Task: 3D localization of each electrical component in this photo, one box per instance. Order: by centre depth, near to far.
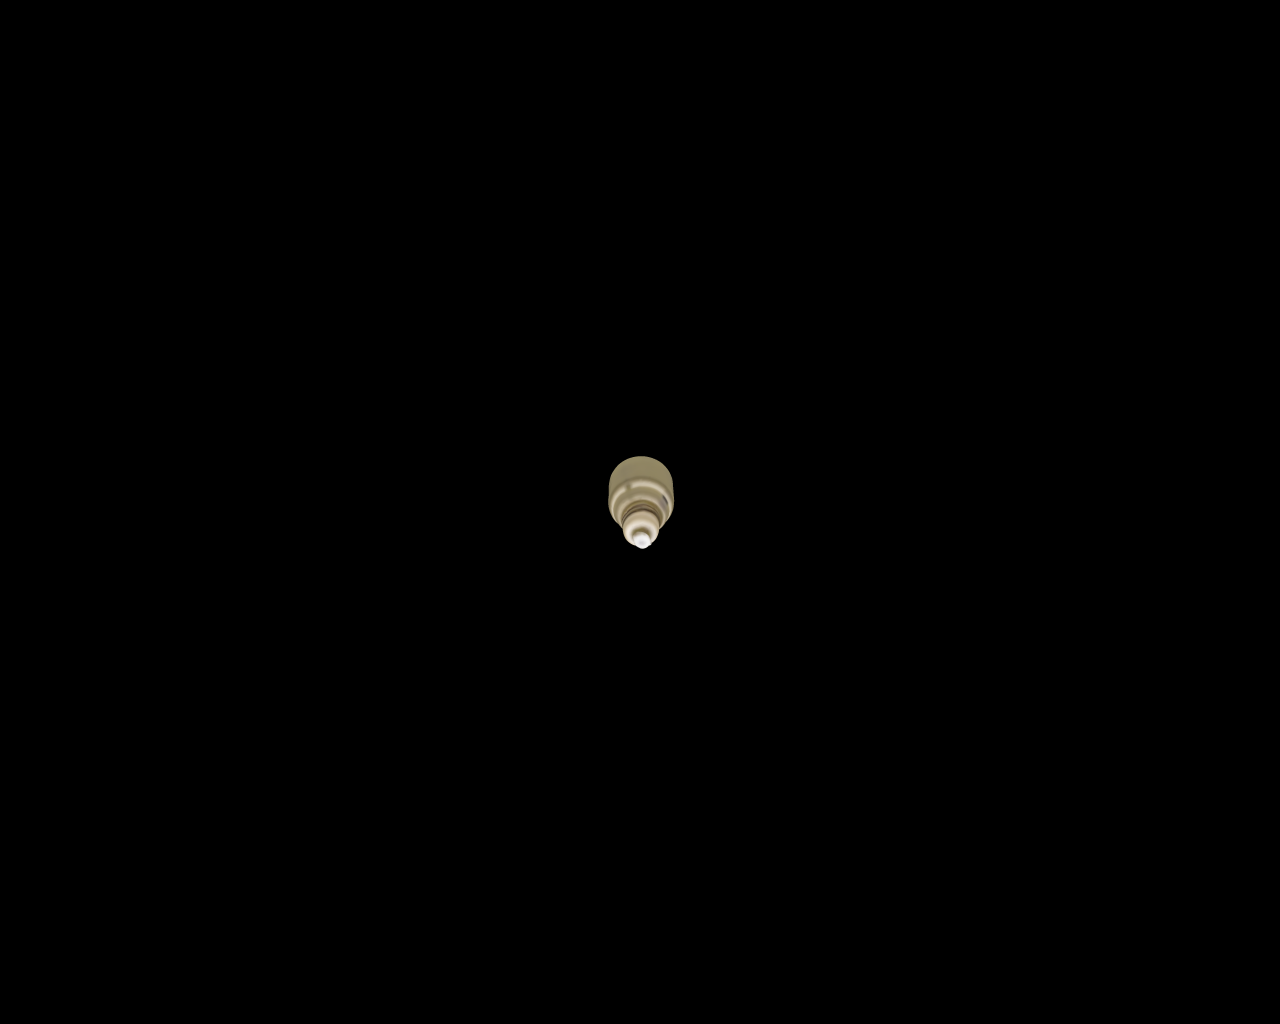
[{"bbox_3d":[0.001,-0.003,0.650,0.040,0.040,0.078,0,32,0],"label":"electrical component"}]
